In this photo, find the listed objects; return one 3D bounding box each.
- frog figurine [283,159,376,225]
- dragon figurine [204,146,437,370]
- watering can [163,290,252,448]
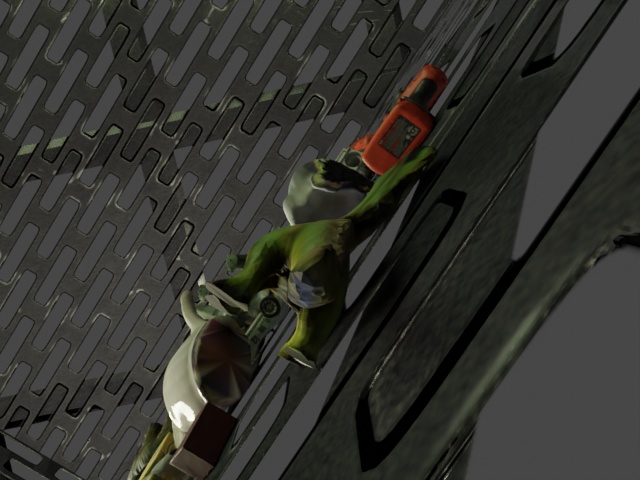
[{"bbox_3d":[0.002,-0.040,0.804,0.138,0.124,0.156,-12,-44,-46],"label":"frog figurine"},{"bbox_3d":[0.021,-0.008,0.474,0.246,0.122,0.405,-50,3,-21],"label":"dragon figurine"},{"bbox_3d":[-0.212,0.203,0.917,0.220,0.103,0.356,-44,42,39],"label":"watering can"}]
